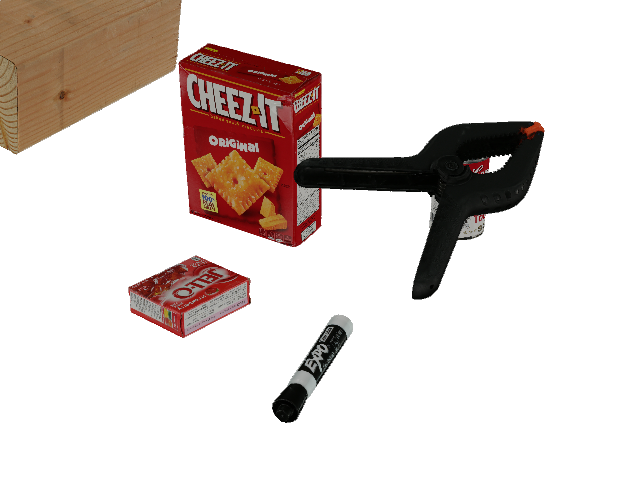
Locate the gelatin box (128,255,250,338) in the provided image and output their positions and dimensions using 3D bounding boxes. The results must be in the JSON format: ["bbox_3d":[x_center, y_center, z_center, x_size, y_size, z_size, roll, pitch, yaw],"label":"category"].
[{"bbox_3d":[-0.120,0.050,0.985,0.073,0.030,0.089,21,34,37],"label":"gelatin box"}]

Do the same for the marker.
[{"bbox_3d":[-0.005,0.088,0.739,0.020,0.020,0.121,0,25,22],"label":"marker"}]

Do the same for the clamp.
[{"bbox_3d":[0.106,-0.039,0.859,0.209,0.036,0.165,-21,52,-21],"label":"clamp"}]

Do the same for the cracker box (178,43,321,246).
[{"bbox_3d":[-0.084,-0.112,1.289,0.164,0.214,0.072,19,39,25],"label":"cracker box"}]

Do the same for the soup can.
[{"bbox_3d":[0.163,-0.059,1.263,0.068,0.102,0.068,0,25,0],"label":"soup can"}]

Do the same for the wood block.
[{"bbox_3d":[-0.225,-0.171,0.953,0.090,0.091,0.205,29,41,21],"label":"wood block"}]
